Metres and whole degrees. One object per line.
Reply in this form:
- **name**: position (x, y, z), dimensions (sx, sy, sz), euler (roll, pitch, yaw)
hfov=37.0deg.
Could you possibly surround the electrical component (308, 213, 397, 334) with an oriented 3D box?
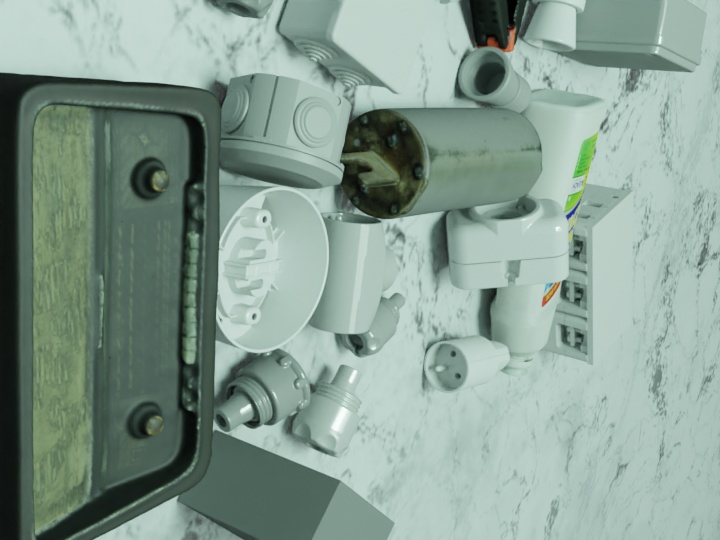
- **electrical component**: position (0.000, 0.000, 0.757), dimensions (0.079, 0.043, 0.077), euler (-9, 109, -54)

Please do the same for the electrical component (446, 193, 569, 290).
- **electrical component**: position (0.118, -0.025, 0.867), dimensions (0.053, 0.095, 0.059), euler (-89, 174, -62)

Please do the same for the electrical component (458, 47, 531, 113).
- **electrical component**: position (0.111, -0.148, 0.862), dimensions (0.065, 0.044, 0.044), euler (18, 88, -60)

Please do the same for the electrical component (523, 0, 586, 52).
- **electrical component**: position (0.166, -0.217, 0.909), dimensions (0.045, 0.045, 0.055), euler (8, 95, -55)

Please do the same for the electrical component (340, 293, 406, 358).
- **electrical component**: position (0.013, 0.037, 0.797), dimensions (0.061, 0.035, 0.035), euler (-41, 133, -42)

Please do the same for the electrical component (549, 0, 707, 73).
- **electrical component**: position (0.237, -0.214, 0.954), dimensions (0.109, 0.109, 0.056), euler (1, 99, -55)

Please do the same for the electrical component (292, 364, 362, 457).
- **electrical component**: position (-0.019, 0.098, 0.767), dimensions (0.043, 0.043, 0.062), euler (48, 62, -50)

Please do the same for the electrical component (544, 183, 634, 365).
- **electrical component**: position (0.218, 0.002, 1.047), dimensions (0.089, 0.062, 0.150), euler (-36, 130, -42)

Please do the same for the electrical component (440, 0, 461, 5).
- **electrical component**: position (0.059, -0.235, 0.746), dimensions (0.056, 0.050, 0.089), euler (-28, 125, -47)

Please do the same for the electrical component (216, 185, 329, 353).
- **electrical component**: position (-0.068, -0.003, 0.637), dimensions (0.099, 0.064, 0.099), euler (10, 90, -68)

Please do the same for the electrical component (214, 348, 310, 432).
- **electrical component**: position (-0.066, 0.082, 0.695), dimensions (0.062, 0.048, 0.048), euler (-31, 127, -37)

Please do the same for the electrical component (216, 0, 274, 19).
- **electrical component**: position (-0.060, -0.177, 0.616), dimensions (0.035, 0.035, 0.061), euler (28, 77, -55)

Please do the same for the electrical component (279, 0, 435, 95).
- **electrical component**: position (0.001, -0.171, 0.690), dimensions (0.100, 0.048, 0.099), euler (26, 80, -55)

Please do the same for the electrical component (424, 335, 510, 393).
- **electrical component**: position (0.095, 0.078, 0.919), dimensions (0.081, 0.043, 0.043), euler (-5, 106, -54)

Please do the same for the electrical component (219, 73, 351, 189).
- **electrical component**: position (-0.046, -0.080, 0.633), dimensions (0.080, 0.080, 0.051), euler (20, 80, -55)
